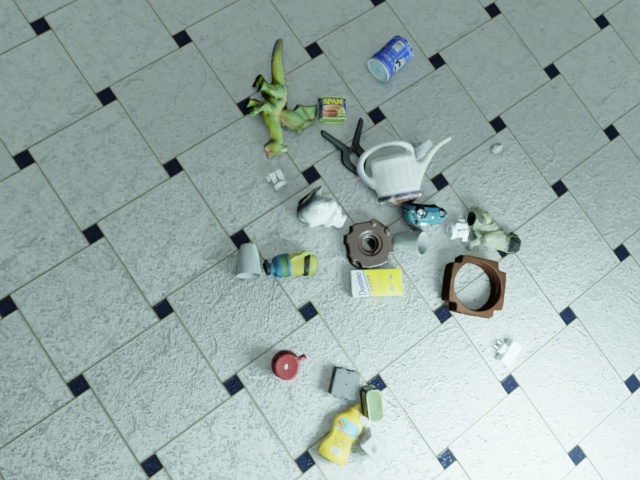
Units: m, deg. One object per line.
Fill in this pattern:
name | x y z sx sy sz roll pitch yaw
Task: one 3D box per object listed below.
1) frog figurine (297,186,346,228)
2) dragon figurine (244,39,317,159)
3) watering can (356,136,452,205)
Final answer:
frog figurine | 0.005 -0.087 1.734 0.136 0.125 0.159 -41 99 21
dragon figurine | -0.121 -0.482 1.806 0.241 0.122 0.414 26 79 -21
watering can | 0.303 -0.241 1.786 0.348 0.104 0.224 -11 91 0
